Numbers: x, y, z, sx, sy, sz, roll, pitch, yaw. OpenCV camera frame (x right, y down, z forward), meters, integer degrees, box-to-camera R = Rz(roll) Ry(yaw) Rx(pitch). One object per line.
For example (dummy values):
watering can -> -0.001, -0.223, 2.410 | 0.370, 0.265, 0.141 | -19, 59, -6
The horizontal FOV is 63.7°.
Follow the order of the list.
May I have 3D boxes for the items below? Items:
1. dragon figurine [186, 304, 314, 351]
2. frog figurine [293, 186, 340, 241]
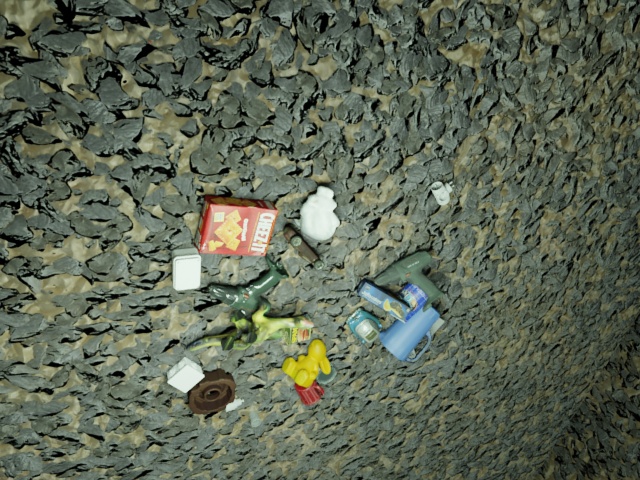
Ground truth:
dragon figurine -> -0.214, 0.319, 1.717 | 0.408, 0.124, 0.239 | -20, 152, 21
frog figurine -> 0.005, -0.081, 1.608 | 0.136, 0.125, 0.157 | 28, 116, -16
